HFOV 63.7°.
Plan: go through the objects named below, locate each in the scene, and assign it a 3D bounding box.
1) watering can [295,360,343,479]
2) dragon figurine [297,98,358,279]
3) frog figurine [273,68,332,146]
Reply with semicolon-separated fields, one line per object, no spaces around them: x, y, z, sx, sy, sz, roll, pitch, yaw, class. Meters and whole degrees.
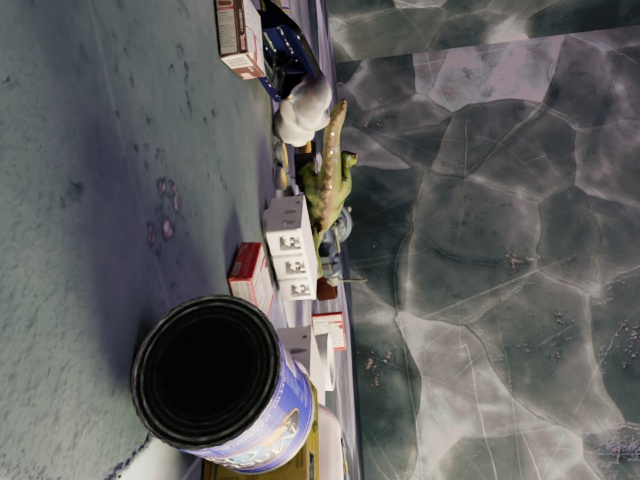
-0.019;0.298;0.647;0.104;0.230;0.339;-4;-42;7;watering can
0.003;-0.050;0.993;0.122;0.248;0.401;7;-32;0;dragon figurine
-0.032;-0.234;0.929;0.139;0.123;0.156;42;-16;38;frog figurine
